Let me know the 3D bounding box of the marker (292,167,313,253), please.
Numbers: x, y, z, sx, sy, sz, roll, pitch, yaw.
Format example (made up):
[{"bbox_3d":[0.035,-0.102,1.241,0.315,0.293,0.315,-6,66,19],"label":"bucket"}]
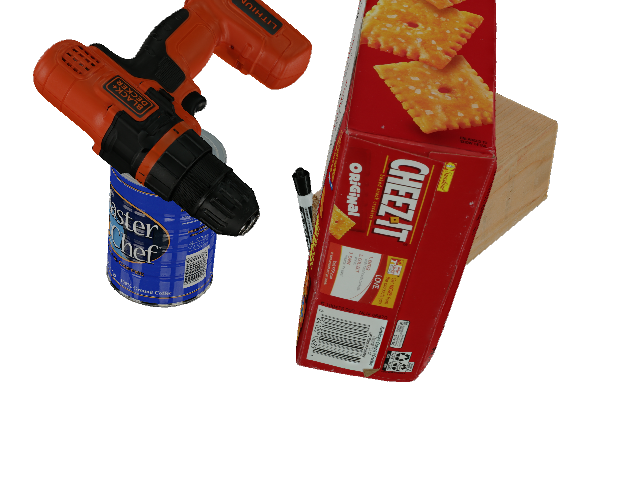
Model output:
[{"bbox_3d":[-0.012,-0.024,1.166,0.020,0.121,0.020,-9,29,5],"label":"marker"}]

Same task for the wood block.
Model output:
[{"bbox_3d":[0.096,-0.035,0.888,0.091,0.090,0.205,32,52,32],"label":"wood block"}]

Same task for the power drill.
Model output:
[{"bbox_3d":[-0.084,-0.106,0.772,0.187,0.184,0.057,-49,-1,-43],"label":"power drill"}]

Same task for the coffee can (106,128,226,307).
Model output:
[{"bbox_3d":[-0.143,-0.024,0.980,0.102,0.140,0.103,6,38,-5],"label":"coffee can"}]

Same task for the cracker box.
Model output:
[{"bbox_3d":[0.043,-0.060,0.552,0.072,0.213,0.164,11,-43,0],"label":"cracker box"}]
